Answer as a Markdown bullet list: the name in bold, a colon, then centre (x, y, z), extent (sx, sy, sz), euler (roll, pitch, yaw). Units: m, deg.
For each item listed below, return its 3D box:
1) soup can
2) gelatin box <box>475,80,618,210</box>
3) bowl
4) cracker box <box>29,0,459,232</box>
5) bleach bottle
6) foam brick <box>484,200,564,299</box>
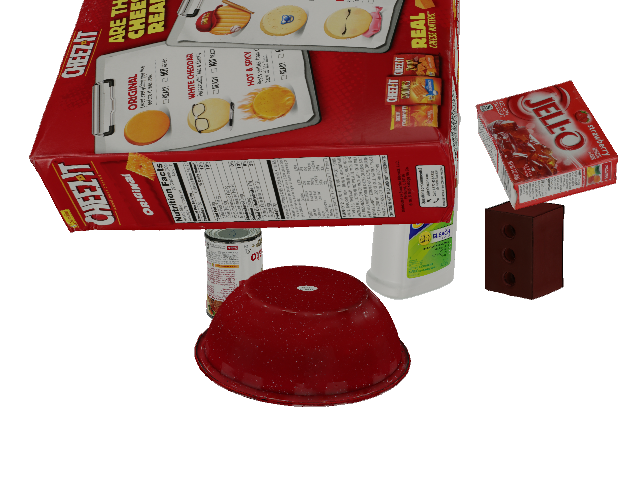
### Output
- **soup can**: centre (-0.101, 0.036, 1.245), extent (0.068, 0.102, 0.068), euler (0, 20, 0)
- **gelatin box**: centre (0.156, -0.069, 0.743), extent (0.073, 0.089, 0.030), euler (-14, -44, 0)
- **bowl**: centre (-0.012, 0.060, 0.786), extent (0.162, 0.055, 0.162), euler (3, 20, -1)
- **cracker box**: centre (-0.031, -0.085, 0.592), extent (0.214, 0.164, 0.072), euler (-2, -40, 10)
- **bleach bottle**: centre (0.104, -0.067, 1.167), extent (0.102, 0.251, 0.068), euler (-15, 27, -32)
- **foam brick**: centre (0.181, 0.007, 0.947), extent (0.053, 0.078, 0.051), euler (12, 22, 42)
